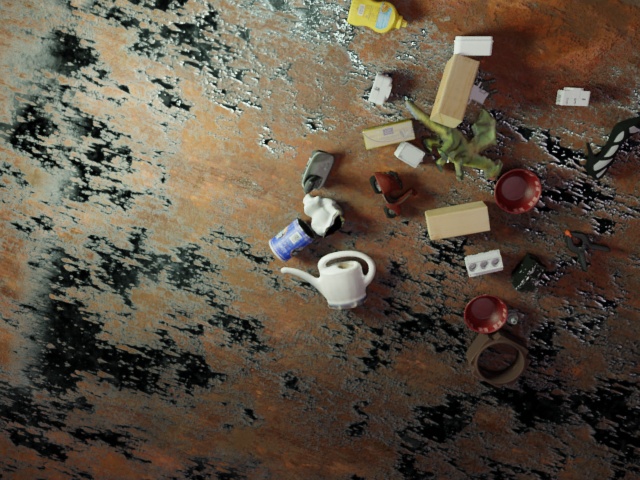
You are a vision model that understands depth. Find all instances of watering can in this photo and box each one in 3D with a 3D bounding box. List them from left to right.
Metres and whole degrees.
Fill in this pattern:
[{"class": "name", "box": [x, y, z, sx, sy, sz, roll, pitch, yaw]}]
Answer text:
[{"class": "watering can", "box": [0.043, 0.157, 1.927, 0.347, 0.105, 0.221, -11, 106, 7]}]

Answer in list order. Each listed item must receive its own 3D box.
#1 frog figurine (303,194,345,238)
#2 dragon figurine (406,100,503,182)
[{"class": "frog figurine", "box": [0.006, -0.094, 1.875, 0.161, 0.123, 0.135, 38, 120, 30]}, {"class": "dragon figurine", "box": [0.489, -0.358, 1.764, 0.243, 0.123, 0.407, -35, 103, -4]}]
